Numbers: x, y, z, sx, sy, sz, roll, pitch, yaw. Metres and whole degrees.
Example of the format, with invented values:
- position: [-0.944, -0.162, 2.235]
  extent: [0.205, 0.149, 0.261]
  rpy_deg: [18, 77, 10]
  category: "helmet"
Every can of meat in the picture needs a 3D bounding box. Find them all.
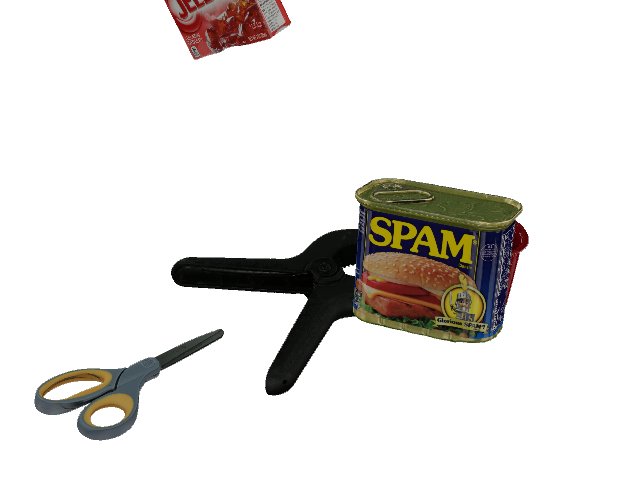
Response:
- position: [0.071, 0.013, 0.680]
  extent: [0.102, 0.084, 0.057]
  rpy_deg: [12, 22, 22]
  category: "can of meat"

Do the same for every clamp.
- position: [0.004, 0.043, 0.864]
  extent: [0.209, 0.036, 0.165]
  rpy_deg: [-16, 42, -21]
  category: "clamp"

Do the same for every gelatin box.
- position: [-0.074, -0.177, 0.780]
  extent: [0.089, 0.073, 0.030]
  rpy_deg: [-5, 30, 43]
  category: "gelatin box"

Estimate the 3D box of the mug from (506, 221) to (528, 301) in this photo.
- position: [0.145, 0.018, 1.054]
  extent: [0.093, 0.081, 0.117]
  rpy_deg: [-6, 34, -22]
  category: "mug"

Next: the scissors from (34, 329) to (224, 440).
- position: [-0.150, 0.126, 0.944]
  extent: [0.201, 0.016, 0.096]
  rpy_deg: [-12, 36, -34]
  category: "scissors"
